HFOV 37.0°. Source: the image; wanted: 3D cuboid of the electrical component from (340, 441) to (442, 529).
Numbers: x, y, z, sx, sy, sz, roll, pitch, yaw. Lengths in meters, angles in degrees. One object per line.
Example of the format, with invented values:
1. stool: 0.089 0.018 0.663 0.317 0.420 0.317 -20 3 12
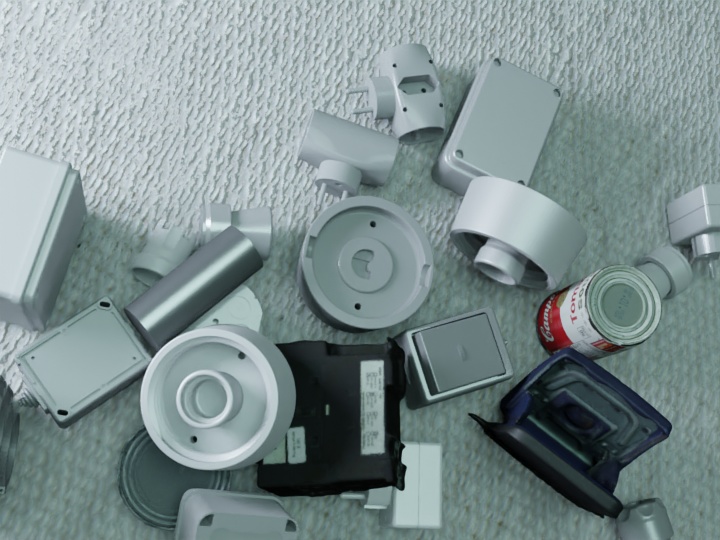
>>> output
1. electrical component: 0.022 0.169 0.846 0.077 0.047 0.065 5 76 -12

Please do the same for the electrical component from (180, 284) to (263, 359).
1. electrical component: -0.115 0.045 0.841 0.080 0.051 0.080 3 76 -13

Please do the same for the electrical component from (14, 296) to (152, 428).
1. electrical component: -0.212 0.074 0.804 0.096 0.061 0.061 -35 86 -19

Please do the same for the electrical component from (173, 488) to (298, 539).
1. electrical component: -0.097 0.219 0.777 0.078 0.057 0.113 10 94 -23

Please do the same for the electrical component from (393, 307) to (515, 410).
1. electrical component: 0.081 0.070 0.877 0.096 0.061 0.061 -15 81 -17

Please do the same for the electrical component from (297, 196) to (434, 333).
1. electrical component: 0.000 0.000 0.875 0.108 0.060 0.108 3 76 -14

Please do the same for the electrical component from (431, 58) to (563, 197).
1. electrical component: 0.120 -0.118 0.935 0.078 0.057 0.113 26 72 -7

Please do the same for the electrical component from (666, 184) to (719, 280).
1. electrical component: 0.314 -0.031 0.957 0.047 0.066 0.076 -1 77 -14

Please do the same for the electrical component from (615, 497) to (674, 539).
1. electrical component: 0.238 0.222 0.888 0.043 0.043 0.062 -15 82 -17

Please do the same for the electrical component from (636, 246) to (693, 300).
1. electrical component: 0.257 0.010 0.944 0.055 0.045 0.045 -31 86 -19

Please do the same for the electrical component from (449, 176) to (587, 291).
1. electrical component: 0.126 -0.023 0.890 0.108 0.108 0.060 31 77 -5

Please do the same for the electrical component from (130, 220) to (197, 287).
1. electrical component: -0.154 -0.012 0.852 0.040 0.040 0.046 26 66 -7

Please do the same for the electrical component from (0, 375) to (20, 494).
1. electrical component: -0.273 0.115 0.732 0.062 0.150 0.089 9 75 -10

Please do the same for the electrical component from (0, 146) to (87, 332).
1. electrical component: -0.248 -0.020 0.795 0.056 0.108 0.108 17 73 -6

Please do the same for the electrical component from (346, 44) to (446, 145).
1. electrical component: 0.028 -0.149 0.928 0.079 0.043 0.077 -9 79 -16

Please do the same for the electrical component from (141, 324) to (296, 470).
1. electrical component: -0.104 0.091 0.768 0.108 0.060 0.108 0 85 5

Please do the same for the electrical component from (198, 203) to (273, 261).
1. electrical component: -0.101 -0.031 0.866 0.055 0.045 0.045 2 76 -13

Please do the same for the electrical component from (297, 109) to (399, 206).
1. electrical component: -0.015 -0.086 0.902 0.077 0.043 0.079 19 73 -9
